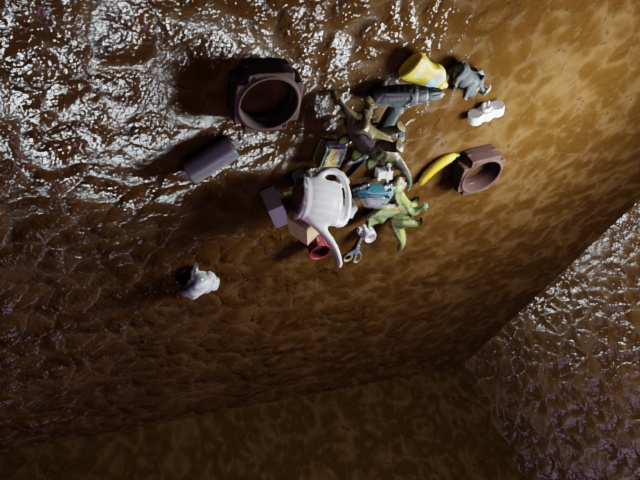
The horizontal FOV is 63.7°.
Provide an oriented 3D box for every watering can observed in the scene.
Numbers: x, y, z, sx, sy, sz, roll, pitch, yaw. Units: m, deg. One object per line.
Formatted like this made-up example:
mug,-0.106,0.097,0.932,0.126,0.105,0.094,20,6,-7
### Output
watering can,0.005,-0.088,1.756,0.224,0.351,0.103,10,166,-25

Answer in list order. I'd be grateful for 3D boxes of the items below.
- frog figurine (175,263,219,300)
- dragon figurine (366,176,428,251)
frog figurine,-0.465,0.177,2.013,0.137,0.124,0.157,-50,129,2
dragon figurine,0.299,-0.092,2.136,0.243,0.125,0.401,1,130,-18
